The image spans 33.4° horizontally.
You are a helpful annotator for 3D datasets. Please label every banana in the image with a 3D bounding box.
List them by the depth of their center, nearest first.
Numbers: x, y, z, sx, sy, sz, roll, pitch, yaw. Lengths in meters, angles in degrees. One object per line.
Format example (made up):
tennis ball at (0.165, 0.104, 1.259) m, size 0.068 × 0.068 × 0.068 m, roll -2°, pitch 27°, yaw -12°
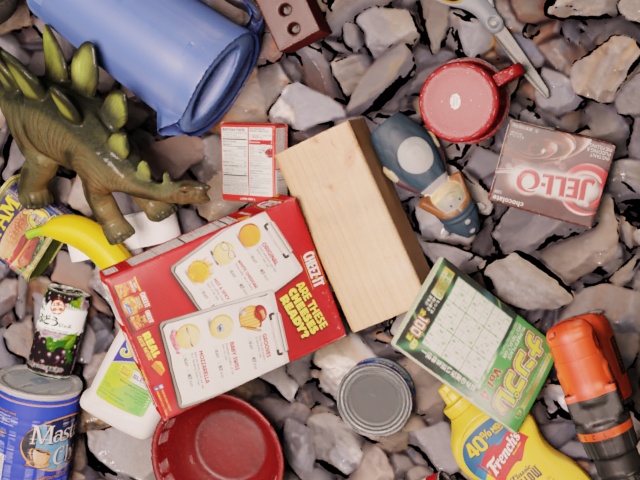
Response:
banana at (-0.239, 0.033, 1.198) m, size 0.198 × 0.037 × 0.070 m, roll 43°, pitch 111°, yaw 6°

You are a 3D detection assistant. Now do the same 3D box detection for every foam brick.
foam brick at (-0.031, -0.247, 1.149) m, size 0.053 × 0.051 × 0.078 m, roll -25°, pitch 92°, yaw 17°

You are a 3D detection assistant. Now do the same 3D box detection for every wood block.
wood block at (0.041, -0.018, 1.146) m, size 0.090 × 0.090 × 0.206 m, roll -24°, pitch 92°, yaw 16°

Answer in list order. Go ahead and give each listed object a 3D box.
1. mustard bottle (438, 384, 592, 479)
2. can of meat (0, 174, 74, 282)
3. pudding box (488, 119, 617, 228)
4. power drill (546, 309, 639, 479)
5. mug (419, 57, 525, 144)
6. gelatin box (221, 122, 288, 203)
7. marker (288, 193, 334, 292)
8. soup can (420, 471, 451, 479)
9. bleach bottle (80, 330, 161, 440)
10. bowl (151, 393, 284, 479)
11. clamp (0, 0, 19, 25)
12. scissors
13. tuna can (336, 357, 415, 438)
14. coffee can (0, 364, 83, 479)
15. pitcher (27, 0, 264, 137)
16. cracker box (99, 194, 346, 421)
mustard bottle at (0.200, 0.228, 1.159) m, size 0.096 × 0.058 × 0.191 m, roll -44°, pitch 86°, yaw 9°
can of meat at (-0.349, -0.013, 1.265) m, size 0.084 × 0.057 × 0.102 m, roll 36°, pitch 106°, yaw 4°
pudding box at (0.242, -0.071, 1.113) m, size 0.113 × 0.039 × 0.090 m, roll 16°, pitch 104°, yaw 13°
power drill at (0.279, 0.153, 1.061) m, size 0.057 × 0.187 × 0.184 m, roll -19°, pitch 92°, yaw 15°
mug at (0.158, -0.148, 1.100) m, size 0.117 × 0.081 × 0.093 m, roll -26°, pitch 91°, yaw 16°
gelatin box at (-0.073, -0.087, 1.188) m, size 0.073 × 0.030 × 0.089 m, roll 5°, pitch 100°, yaw 31°
marker at (-0.008, 0.001, 1.198) m, size 0.020 × 0.020 × 0.121 m, roll -25°, pitch 92°, yaw 16°
soup can at (0.103, 0.308, 1.191) m, size 0.102 × 0.068 × 0.068 m, roll -26°, pitch 91°, yaw 17°
bleach bottle at (-0.184, 0.100, 1.238) m, size 0.102 × 0.068 × 0.251 m, roll 27°, pitch 102°, yaw 9°
bowl at (-0.112, 0.248, 1.244) m, size 0.162 × 0.055 × 0.162 m, roll 2°, pitch 99°, yaw 14°
clamp at (-0.373, -0.280, 1.192) m, size 0.120 × 0.171 × 0.039 m, roll 3°, pitch 133°, yaw 24°
scissors at (0.188, -0.247, 1.112) m, size 0.202 × 0.016 × 0.096 m, roll 40°, pitch 106°, yaw 6°
tuna can at (0.064, 0.176, 1.199) m, size 0.086 × 0.033 × 0.086 m, roll 2°, pitch 99°, yaw 14°
coffee can at (-0.345, 0.232, 1.277) m, size 0.103 × 0.102 × 0.140 m, roll 13°, pitch 101°, yaw 12°
pitcher at (-0.189, -0.238, 1.162) m, size 0.243 × 0.149 × 0.145 m, roll 36°, pitch 120°, yaw 10°
cracker box at (-0.102, 0.067, 1.118) m, size 0.213 × 0.072 × 0.164 m, roll -24°, pitch 105°, yaw -15°
